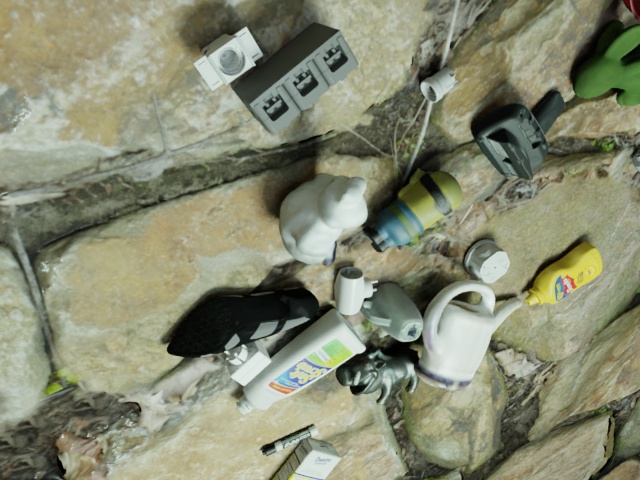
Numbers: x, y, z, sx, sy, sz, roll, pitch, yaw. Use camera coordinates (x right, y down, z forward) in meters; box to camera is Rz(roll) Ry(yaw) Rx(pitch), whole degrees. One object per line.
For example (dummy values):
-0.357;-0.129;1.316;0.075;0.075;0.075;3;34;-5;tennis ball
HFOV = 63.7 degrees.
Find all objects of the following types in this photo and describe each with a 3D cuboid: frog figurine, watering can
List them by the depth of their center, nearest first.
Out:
0.002;-0.039;0.766;0.122;0.139;0.157;23;-20;-4;frog figurine
0.307;0.194;1.053;0.346;0.223;0.105;14;8;-44;watering can
